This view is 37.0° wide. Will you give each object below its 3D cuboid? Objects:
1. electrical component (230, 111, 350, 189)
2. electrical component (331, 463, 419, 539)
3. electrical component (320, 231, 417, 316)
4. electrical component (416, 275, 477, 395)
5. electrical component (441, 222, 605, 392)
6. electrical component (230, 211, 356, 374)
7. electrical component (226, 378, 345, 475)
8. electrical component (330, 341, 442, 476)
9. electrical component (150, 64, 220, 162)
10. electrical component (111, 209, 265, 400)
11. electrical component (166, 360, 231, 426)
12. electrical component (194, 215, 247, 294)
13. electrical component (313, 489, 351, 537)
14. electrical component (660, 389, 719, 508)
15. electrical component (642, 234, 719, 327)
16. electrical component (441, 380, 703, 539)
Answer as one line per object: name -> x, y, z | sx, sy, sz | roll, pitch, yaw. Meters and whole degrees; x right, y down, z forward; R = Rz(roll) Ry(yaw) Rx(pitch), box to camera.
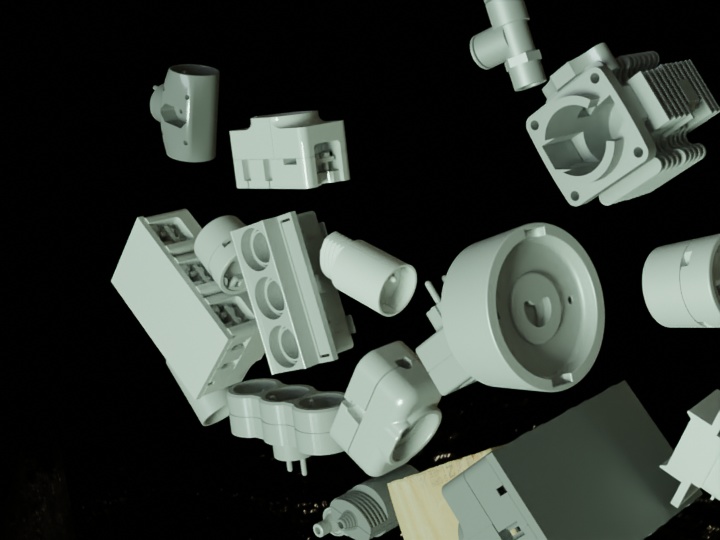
electrical component -> -0.057, -0.097, 0.860 | 0.089, 0.050, 0.055 | 5, 106, 44
electrical component -> 0.013, 0.188, 0.857 | 0.043, 0.081, 0.043 | 15, 113, 41
electrical component -> 0.000, 0.000, 0.839 | 0.081, 0.043, 0.043 | 29, 121, 36
electrical component -> 0.073, 0.038, 0.762 | 0.047, 0.066, 0.076 | -43, 71, 43
electrical component -> 0.101, 0.027, 0.704 | 0.060, 0.108, 0.108 | -11, 94, 52
electrical component -> -0.053, 0.017, 0.882 | 0.079, 0.063, 0.121 | -15, 92, 46
electrical component -> -0.058, 0.142, 0.934 | 0.138, 0.052, 0.073 | 5, 106, 44
electrical component -> 0.024, 0.112, 0.842 | 0.059, 0.054, 0.095 | 42, 128, 28
electrical component -> -0.159, -0.143, 0.952 | 0.079, 0.043, 0.077 | 25, 119, 38
electrical component -> -0.153, 0.028, 0.986 | 0.150, 0.062, 0.089 | 50, 132, 22
electrical component -> -0.150, 0.102, 1.020 | 0.081, 0.043, 0.043 | 56, 134, 16
electrical component -> -0.112, -0.015, 0.938 | 0.047, 0.055, 0.055 | 46, 130, 30
electrical component -> -0.014, 0.207, 0.903 | 0.035, 0.061, 0.035 | 16, 113, 41
electrical component -> 0.226, 0.113, 0.650 | 0.064, 0.042, 0.081 | 36, 126, 30
electrical component -> 0.201, 0.008, 0.635 | 0.047, 0.055, 0.055 | -9, 96, 50
electrical component -> 0.132, 0.141, 0.673 | 0.061, 0.150, 0.089 | -46, 69, 42
